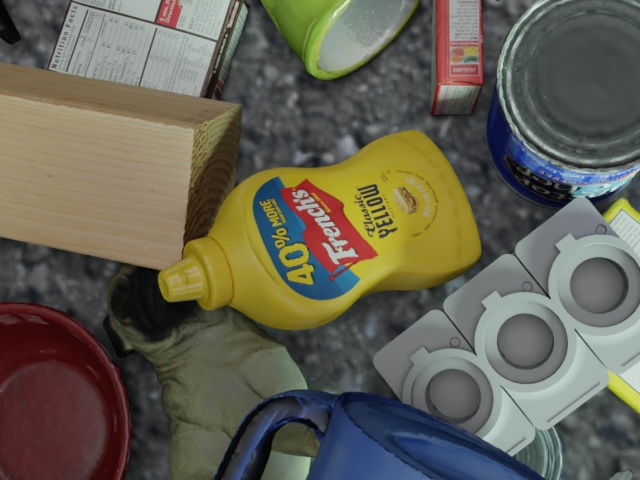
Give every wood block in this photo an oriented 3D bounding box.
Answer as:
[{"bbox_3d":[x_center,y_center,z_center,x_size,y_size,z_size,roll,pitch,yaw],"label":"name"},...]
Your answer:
[{"bbox_3d":[-0.162,-0.052,0.662,0.206,0.090,0.091,11,109,12],"label":"wood block"}]

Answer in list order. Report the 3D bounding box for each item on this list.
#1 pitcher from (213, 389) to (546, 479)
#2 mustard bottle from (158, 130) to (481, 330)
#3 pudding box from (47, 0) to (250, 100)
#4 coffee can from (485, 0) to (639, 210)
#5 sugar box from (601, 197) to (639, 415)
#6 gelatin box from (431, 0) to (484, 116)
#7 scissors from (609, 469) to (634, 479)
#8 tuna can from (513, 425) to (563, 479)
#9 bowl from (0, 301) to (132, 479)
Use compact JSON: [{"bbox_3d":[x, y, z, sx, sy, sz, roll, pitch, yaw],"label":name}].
[{"bbox_3d":[0.010,0.201,0.525,0.144,0.149,0.243,23,96,-31],"label":"pitcher"},{"bbox_3d":[-0.004,0.001,0.627,0.191,0.058,0.096,-17,76,-25],"label":"mustard bottle"},{"bbox_3d":[-0.114,-0.134,0.708,0.113,0.039,0.090,17,88,11],"label":"pudding box"},{"bbox_3d":[0.150,-0.077,0.618,0.103,0.140,0.103,-1,84,7],"label":"coffee can"},{"bbox_3d":[0.216,0.065,0.643,0.176,0.048,0.093,42,92,7],"label":"sugar box"},{"bbox_3d":[0.084,-0.121,0.656,0.030,0.089,0.073,0,84,4],"label":"gelatin box"},{"bbox_3d":[0.099,0.205,0.641,0.096,0.016,0.201,26,80,27],"label":"scissors"},{"bbox_3d":[0.105,0.132,0.655,0.086,0.033,0.086,-1,84,7],"label":"tuna can"},{"bbox_3d":[-0.185,0.121,0.676,0.162,0.055,0.162,-2,82,13],"label":"bowl"}]
